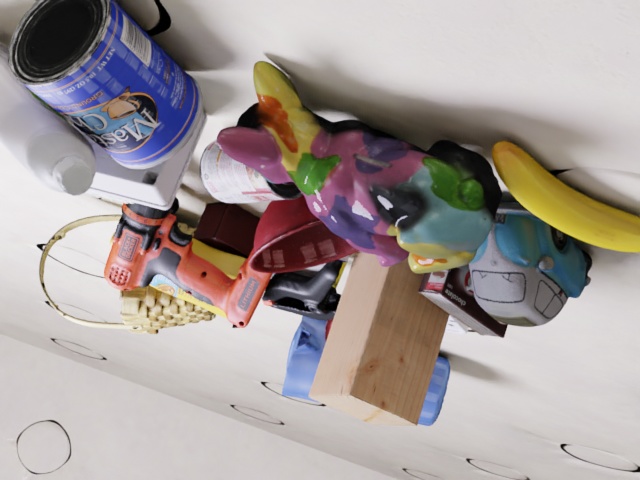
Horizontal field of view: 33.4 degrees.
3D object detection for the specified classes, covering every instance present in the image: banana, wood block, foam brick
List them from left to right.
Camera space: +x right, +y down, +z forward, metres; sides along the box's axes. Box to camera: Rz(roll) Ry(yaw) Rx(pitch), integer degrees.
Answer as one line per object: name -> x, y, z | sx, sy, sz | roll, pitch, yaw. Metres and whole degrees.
foam brick -> -0.104, -0.007, 1.301 | 0.078, 0.053, 0.051 | 32, 158, -32
wood block -> 0.075, 0.085, 1.137 | 0.090, 0.206, 0.091 | 27, 160, -24
banana -> 0.223, -0.032, 0.926 | 0.197, 0.037, 0.070 | 22, 146, -13

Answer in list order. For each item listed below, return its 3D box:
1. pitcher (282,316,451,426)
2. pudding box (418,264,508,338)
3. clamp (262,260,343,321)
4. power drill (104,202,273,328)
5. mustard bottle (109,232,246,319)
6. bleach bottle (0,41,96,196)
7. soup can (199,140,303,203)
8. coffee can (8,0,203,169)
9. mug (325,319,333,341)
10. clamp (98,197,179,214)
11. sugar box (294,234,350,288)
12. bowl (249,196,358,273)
pitcher -> 0.069, 0.206, 1.635 | 0.243, 0.145, 0.149 | 15, -161, 3
pudding box -> 0.160, 0.039, 1.103 | 0.113, 0.090, 0.039 | 32, 159, -34
clamp -> 0.011, 0.074, 1.286 | 0.164, 0.036, 0.210 | 35, 157, -30
power drill -> -0.140, 0.005, 1.207 | 0.187, 0.057, 0.185 | 25, 119, 1
mustard bottle -> -0.163, 0.034, 1.293 | 0.191, 0.058, 0.096 | 22, 144, -2
bleach bottle -> -0.271, -0.112, 0.964 | 0.102, 0.068, 0.251 | 37, -177, -45
soup can -> -0.062, -0.071, 1.045 | 0.068, 0.068, 0.102 | 33, 158, -37
coffee can -> -0.180, -0.138, 0.912 | 0.103, 0.102, 0.140 | 7, 159, 32
mug -> 0.075, 0.122, 1.461 | 0.117, 0.093, 0.082 | -7, 167, -24
clamp -> -0.251, -0.083, 1.252 | 0.120, 0.039, 0.171 | 3, 151, 27
sugar box -> -0.008, 0.001, 1.241 | 0.093, 0.048, 0.176 | 19, 158, 0
bowl -> -0.002, -0.021, 1.085 | 0.162, 0.055, 0.162 | -17, 164, -5
